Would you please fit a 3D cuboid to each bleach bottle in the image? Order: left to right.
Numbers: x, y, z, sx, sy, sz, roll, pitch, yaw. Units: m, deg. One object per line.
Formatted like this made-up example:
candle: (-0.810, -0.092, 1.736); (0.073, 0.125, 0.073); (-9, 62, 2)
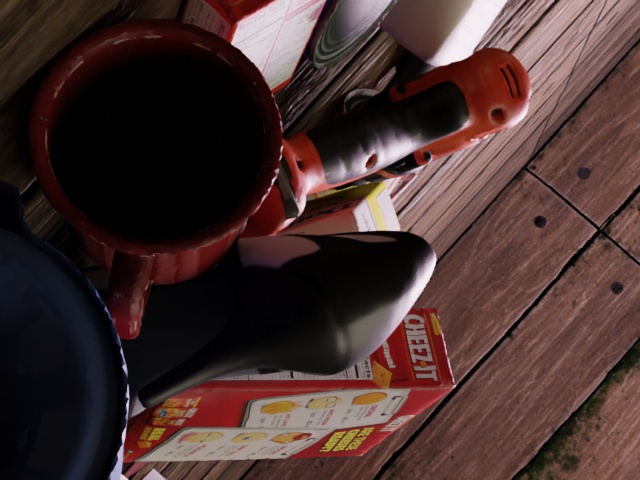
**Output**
bleach bottle: (0.126, -0.216, 0.618); (0.251, 0.068, 0.102); (-53, 170, 15)

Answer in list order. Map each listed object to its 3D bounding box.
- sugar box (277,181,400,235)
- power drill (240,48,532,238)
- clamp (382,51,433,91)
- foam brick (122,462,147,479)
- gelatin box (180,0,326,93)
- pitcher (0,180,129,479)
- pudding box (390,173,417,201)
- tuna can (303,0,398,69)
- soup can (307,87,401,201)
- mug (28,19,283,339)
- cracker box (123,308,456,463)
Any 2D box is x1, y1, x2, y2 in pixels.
sugar box: (-0.004, 0.000, 0.686); (0.093, 0.048, 0.176); (-18, -177, 11)
power drill: (0.001, -0.045, 0.598); (0.187, 0.057, 0.185); (-25, -178, -36)
clamp: (0.088, -0.139, 0.829); (0.120, 0.039, 0.172); (-36, 172, -36)
foam brick: (-0.179, 0.183, 0.892); (0.078, 0.051, 0.053); (-48, 172, 0)
gelatin box: (-0.035, -0.093, 0.485); (0.073, 0.030, 0.089); (-39, 167, -36)
pitcher: (-0.144, 0.094, 0.437); (0.149, 0.145, 0.243); (-34, 170, -16)
pudding box: (0.024, -0.027, 0.918); (0.090, 0.039, 0.114); (-44, -173, -20)
tuna can: (0.014, -0.130, 0.539); (0.086, 0.034, 0.086); (-46, 171, -10)
soup can: (0.026, -0.054, 0.800); (0.068, 0.068, 0.102); (-37, 166, -49)
mug: (-0.067, -0.017, 0.426); (0.081, 0.093, 0.117); (119, -21, -73)
cracker box: (-0.037, 0.105, 0.776); (0.213, 0.072, 0.164); (2, 152, -24)
